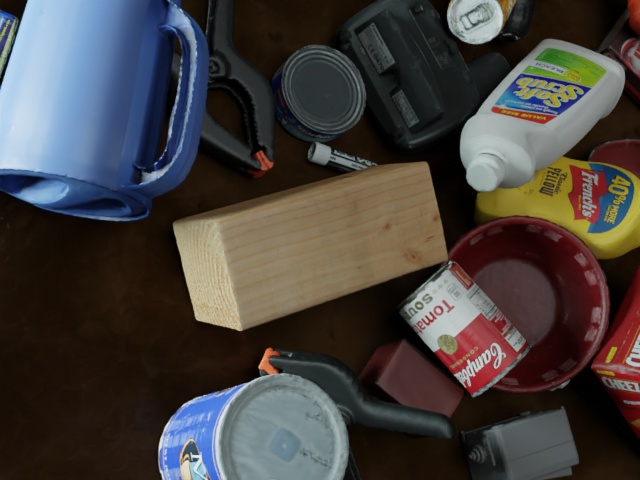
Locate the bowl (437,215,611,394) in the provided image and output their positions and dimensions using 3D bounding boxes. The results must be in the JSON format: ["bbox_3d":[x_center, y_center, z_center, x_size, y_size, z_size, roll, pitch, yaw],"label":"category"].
[{"bbox_3d":[0.181,0.060,0.987,0.162,0.055,0.162,0,86,2],"label":"bowl"}]

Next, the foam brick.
[{"bbox_3d":[0.077,0.132,0.940,0.078,0.053,0.051,39,63,-11],"label":"foam brick"}]

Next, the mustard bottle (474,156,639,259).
[{"bbox_3d":[0.249,-0.032,1.010,0.192,0.058,0.096,18,60,16],"label":"mustard bottle"}]

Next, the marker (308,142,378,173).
[{"bbox_3d":[0.046,-0.064,0.995,0.121,0.020,0.020,17,70,-21],"label":"marker"}]

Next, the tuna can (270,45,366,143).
[{"bbox_3d":[-0.003,-0.133,0.981,0.086,0.034,0.086,7,74,-25],"label":"tuna can"}]

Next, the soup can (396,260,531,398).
[{"bbox_3d":[0.124,0.076,0.925,0.068,0.069,0.102,-39,85,-29],"label":"soup can"}]

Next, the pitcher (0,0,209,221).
[{"bbox_3d":[-0.165,-0.142,0.824,0.149,0.145,0.243,13,78,-16],"label":"pitcher"}]

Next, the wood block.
[{"bbox_3d":[-0.006,0.000,0.902,0.205,0.091,0.090,-17,100,-28],"label":"wood block"}]

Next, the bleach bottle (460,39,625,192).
[{"bbox_3d":[0.203,-0.109,0.997,0.103,0.068,0.250,26,39,16],"label":"bleach bottle"}]

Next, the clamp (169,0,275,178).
[{"bbox_3d":[-0.095,-0.155,0.939,0.164,0.036,0.210,-38,93,-25],"label":"clamp"}]

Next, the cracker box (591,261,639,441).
[{"bbox_3d":[0.357,0.122,1.025,0.213,0.072,0.164,52,58,-35],"label":"cracker box"}]

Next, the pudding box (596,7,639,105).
[{"bbox_3d":[0.363,-0.211,1.176,0.090,0.039,0.113,42,62,-9],"label":"pudding box"}]

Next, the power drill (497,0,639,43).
[{"bbox_3d":[0.274,-0.272,1.119,0.187,0.057,0.184,14,73,-8],"label":"power drill"}]

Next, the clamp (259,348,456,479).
[{"bbox_3d":[0.014,0.160,0.897,0.171,0.039,0.120,32,98,1],"label":"clamp"}]

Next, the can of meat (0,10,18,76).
[{"bbox_3d":[-0.291,-0.145,0.831,0.083,0.058,0.102,22,68,-22],"label":"can of meat"}]

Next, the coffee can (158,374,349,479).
[{"bbox_3d":[-0.054,0.162,0.817,0.102,0.141,0.103,7,74,-25],"label":"coffee can"}]
